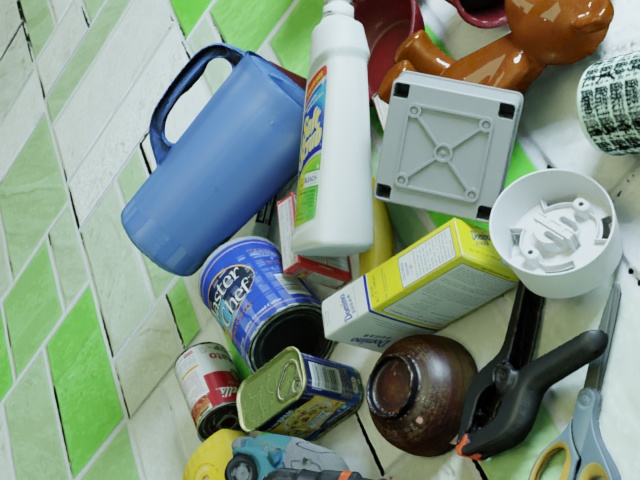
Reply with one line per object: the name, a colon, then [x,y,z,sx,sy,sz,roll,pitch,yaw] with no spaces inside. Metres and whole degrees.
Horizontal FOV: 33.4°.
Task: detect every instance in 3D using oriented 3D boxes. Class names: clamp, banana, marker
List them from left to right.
marker: [-0.058,-0.062,1.263,0.020,0.020,0.121,3,77,51]
banana: [0.045,-0.014,1.100,0.070,0.037,0.198,-32,51,39]
clamp: [0.165,0.108,0.901,0.172,0.039,0.120,-54,24,22]

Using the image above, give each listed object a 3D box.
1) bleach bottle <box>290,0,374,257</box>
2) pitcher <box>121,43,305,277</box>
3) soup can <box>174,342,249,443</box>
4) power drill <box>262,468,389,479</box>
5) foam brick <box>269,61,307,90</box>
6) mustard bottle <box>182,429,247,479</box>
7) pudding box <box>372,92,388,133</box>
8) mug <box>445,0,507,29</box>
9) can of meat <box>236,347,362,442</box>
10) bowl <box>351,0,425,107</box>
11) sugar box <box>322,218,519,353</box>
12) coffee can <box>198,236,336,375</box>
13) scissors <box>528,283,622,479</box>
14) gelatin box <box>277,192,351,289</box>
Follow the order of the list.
bleach bottle: [0.014,-0.113,1.053,0.103,0.068,0.251,163,109,-70]
pitcher: [-0.112,-0.085,1.167,0.243,0.144,0.149,-46,53,12]
soup can: [-0.119,0.172,1.198,0.069,0.068,0.102,-54,39,20]
power drill: [0.026,0.296,0.920,0.185,0.057,0.187,5,82,19]
foam brick: [-0.051,-0.172,1.255,0.051,0.078,0.053,10,82,51]
mustard bottle: [-0.083,0.295,1.107,0.096,0.058,0.192,-54,41,20]
pudding box: [0.104,-0.095,1.020,0.039,0.089,0.113,-45,44,30]
mug: [0.141,-0.260,1.033,0.082,0.117,0.093,-127,29,-53]
can of meat: [-0.019,0.157,1.067,0.102,0.083,0.057,-40,46,33]
bowl: [0.061,-0.205,1.148,0.162,0.055,0.162,-24,57,43]
sugar box: [0.092,0.047,0.971,0.177,0.093,0.048,-32,53,39]
coffee can: [-0.058,0.073,1.136,0.103,0.102,0.140,-59,39,14]
scissors: [0.221,0.141,0.833,0.096,0.016,0.202,33,101,53]
gelatin box: [-0.007,0.001,1.129,0.030,0.073,0.089,-35,50,37]
